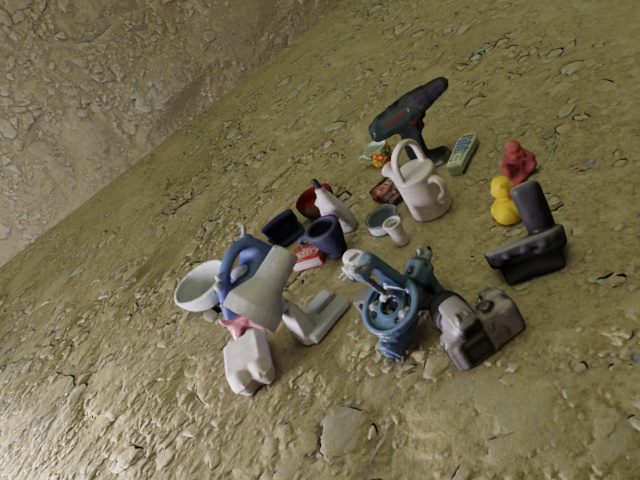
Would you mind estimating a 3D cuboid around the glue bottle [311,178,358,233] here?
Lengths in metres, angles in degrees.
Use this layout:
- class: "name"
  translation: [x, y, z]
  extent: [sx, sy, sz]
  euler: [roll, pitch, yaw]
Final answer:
- class: "glue bottle"
  translation: [0.024, -0.087, 1.441]
  extent: [0.078, 0.173, 0.037]
  euler: [-13, 38, 32]

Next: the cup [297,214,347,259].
- class: "cup"
  translation: [0.013, 0.005, 1.403]
  extent: [0.117, 0.095, 0.091]
  euler: [-26, 33, 15]

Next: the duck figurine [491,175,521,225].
- class: "duck figurine"
  translation: [0.383, -0.090, 1.187]
  extent: [0.077, 0.086, 0.104]
  euler: [-18, 35, 26]

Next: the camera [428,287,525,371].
- class: "camera"
  translation: [0.255, 0.129, 1.000]
  extent: [0.143, 0.101, 0.136]
  euler: [-36, 31, -1]

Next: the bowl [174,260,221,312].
- class: "bowl"
  translation: [-0.306, 0.136, 1.549]
  extent: [0.167, 0.075, 0.167]
  euler: [-24, 33, 17]

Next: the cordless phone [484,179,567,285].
- class: "cordless phone"
  translation: [0.353, -0.022, 1.028]
  extent: [0.147, 0.185, 0.094]
  euler: [-25, 33, 16]

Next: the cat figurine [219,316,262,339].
- class: "cat figurine"
  translation: [-0.178, 0.167, 1.344]
  extent: [0.128, 0.118, 0.067]
  euler: [-39, 32, -7]

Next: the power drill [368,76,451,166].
- class: "power drill"
  translation: [0.250, -0.282, 1.455]
  extent: [0.229, 0.209, 0.075]
  euler: [-22, 34, 20]

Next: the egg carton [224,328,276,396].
- class: "egg carton"
  translation: [-0.152, 0.261, 1.239]
  extent: [0.107, 0.070, 0.150]
  euler: [-33, 31, 4]

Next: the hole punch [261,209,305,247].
- class: "hole punch"
  translation: [-0.114, -0.041, 1.590]
  extent: [0.108, 0.091, 0.100]
  euler: [-37, 31, -3]

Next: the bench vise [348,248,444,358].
- class: "bench vise"
  translation: [0.131, 0.082, 1.066]
  extent: [0.121, 0.220, 0.207]
  euler: [-11, 39, 34]

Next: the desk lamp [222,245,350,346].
- class: "desk lamp"
  translation: [-0.074, 0.127, 1.206]
  extent: [0.203, 0.214, 0.117]
  euler: [-48, 34, -20]

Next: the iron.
- class: "iron"
  translation: [-0.205, 0.088, 1.454]
  extent: [0.118, 0.142, 0.258]
  euler: [-9, 40, 36]

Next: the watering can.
- class: "watering can"
  translation: [0.214, -0.143, 1.316]
  extent: [0.172, 0.194, 0.101]
  euler: [-6, 42, 39]

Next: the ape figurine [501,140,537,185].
- class: "ape figurine"
  translation: [0.430, -0.178, 1.256]
  extent: [0.077, 0.092, 0.076]
  euler: [-18, 35, 26]
